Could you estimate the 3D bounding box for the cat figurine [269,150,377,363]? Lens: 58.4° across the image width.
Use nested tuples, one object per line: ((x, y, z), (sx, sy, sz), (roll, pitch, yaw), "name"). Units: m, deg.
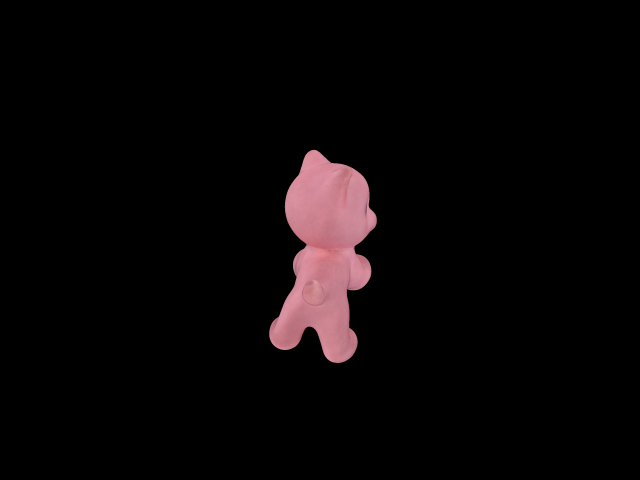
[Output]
((0.004, 0.001, 0.400), (0.067, 0.118, 0.128), (7, 50, 7), "cat figurine")
